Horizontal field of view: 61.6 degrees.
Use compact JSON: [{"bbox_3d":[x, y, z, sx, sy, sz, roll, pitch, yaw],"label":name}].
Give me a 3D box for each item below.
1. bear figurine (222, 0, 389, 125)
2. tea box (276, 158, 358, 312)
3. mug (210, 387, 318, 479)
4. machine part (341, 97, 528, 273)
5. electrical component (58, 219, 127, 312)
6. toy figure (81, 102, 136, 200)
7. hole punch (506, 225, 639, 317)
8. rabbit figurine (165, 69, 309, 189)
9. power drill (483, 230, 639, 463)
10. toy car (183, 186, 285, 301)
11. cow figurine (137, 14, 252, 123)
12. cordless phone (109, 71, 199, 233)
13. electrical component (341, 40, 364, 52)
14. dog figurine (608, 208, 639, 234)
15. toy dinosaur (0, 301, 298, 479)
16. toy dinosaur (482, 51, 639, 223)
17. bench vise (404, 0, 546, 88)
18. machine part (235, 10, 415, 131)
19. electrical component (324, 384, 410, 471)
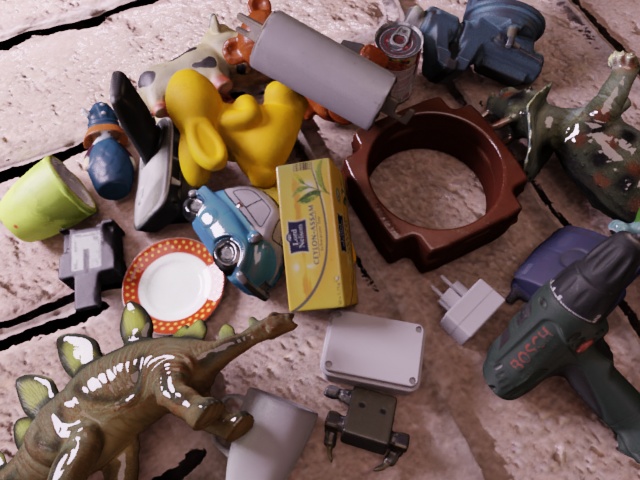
[{"bbox_3d":[-0.026,-0.251,0.740,0.195,0.132,0.120,34,85,-20],"label":"bear figurine"},{"bbox_3d":[-0.001,-0.002,0.640,0.068,0.098,0.169,-6,85,11],"label":"tea box"},{"bbox_3d":[-0.069,0.219,0.579,0.110,0.080,0.107,17,74,7],"label":"mug"},{"bbox_3d":[0.145,-0.073,0.706,0.201,0.087,0.201,-25,69,-10],"label":"machine part"},{"bbox_3d":[-0.286,0.037,0.682,0.075,0.047,0.119,-14,66,-5],"label":"electrical component"},{"bbox_3d":[-0.300,-0.128,0.753,0.058,0.064,0.154,-36,58,26],"label":"toy figure"},{"bbox_3d":[0.310,0.044,0.650,0.142,0.092,0.116,-42,67,-13],"label":"hole punch"},{"bbox_3d":[-0.124,-0.142,0.692,0.173,0.122,0.162,31,65,-20],"label":"rabbit figurine"},{"bbox_3d":[0.302,0.124,0.557,0.207,0.232,0.086,36,34,-4],"label":"power drill"},{"bbox_3d":[-0.090,-0.010,0.663,0.103,0.109,0.162,-36,63,-3],"label":"toy car"},{"bbox_3d":[-0.177,-0.251,0.798,0.195,0.085,0.127,-29,74,-11],"label":"cow figurine"},{"bbox_3d":[-0.217,-0.105,0.670,0.089,0.184,0.146,-4,65,3],"label":"cordless phone"},{"bbox_3d":[0.039,-0.276,0.829,0.094,0.021,0.063,26,74,28],"label":"electrical component"},{"bbox_3d":[0.457,-0.050,0.595,0.191,0.108,0.219,36,102,-17],"label":"dog figurine"},{"bbox_3d":[-0.235,0.191,0.562,0.471,0.104,0.199,-31,47,-6],"label":"toy dinosaur"},{"bbox_3d":[0.397,-0.093,0.701,0.405,0.131,0.192,43,90,10],"label":"toy dinosaur"},{"bbox_3d":[0.240,-0.339,0.798,0.224,0.129,0.240,17,84,0],"label":"bench vise"},{"bbox_3d":[0.005,-0.206,0.659,0.243,0.079,0.079,28,68,-4],"label":"machine part"},{"bbox_3d":[0.049,0.210,0.601,0.102,0.045,0.078,10,39,3],"label":"electrical component"}]
